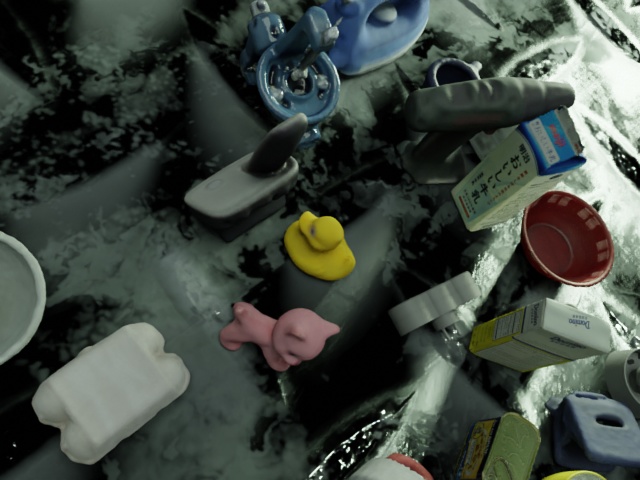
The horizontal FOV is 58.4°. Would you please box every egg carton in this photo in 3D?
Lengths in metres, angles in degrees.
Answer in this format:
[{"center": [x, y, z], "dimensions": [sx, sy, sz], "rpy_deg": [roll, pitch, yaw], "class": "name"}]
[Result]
[{"center": [-0.228, 0.164, 0.632], "dimensions": [0.150, 0.069, 0.107], "rpy_deg": [-38, 83, -26], "class": "egg carton"}]

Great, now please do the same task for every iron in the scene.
[{"center": [0.103, -0.367, 0.911], "dimensions": [0.259, 0.141, 0.118], "rpy_deg": [-29, 79, -25], "class": "iron"}]

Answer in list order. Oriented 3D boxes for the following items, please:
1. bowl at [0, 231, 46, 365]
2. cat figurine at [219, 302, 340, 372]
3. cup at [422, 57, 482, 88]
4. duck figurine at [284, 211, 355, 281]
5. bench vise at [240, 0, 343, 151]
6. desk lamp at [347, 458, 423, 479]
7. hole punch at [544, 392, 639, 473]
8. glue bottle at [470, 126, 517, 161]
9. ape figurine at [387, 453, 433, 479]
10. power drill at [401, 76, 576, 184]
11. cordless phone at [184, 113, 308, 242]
[{"center": [-0.381, 0.073, 0.618], "dimensions": [0.168, 0.074, 0.167], "rpy_deg": [6, 67, -15], "class": "bowl"}, {"center": [-0.048, 0.108, 0.683], "dimensions": [0.128, 0.117, 0.067], "rpy_deg": [23, 64, -7], "class": "cat figurine"}, {"center": [0.204, -0.233, 0.914], "dimensions": [0.091, 0.095, 0.118], "rpy_deg": [46, 63, 5], "class": "cup"}, {"center": [0.007, 0.003, 0.761], "dimensions": [0.104, 0.086, 0.078], "rpy_deg": [38, 63, 1], "class": "duck figurine"}, {"center": [-0.049, -0.250, 0.772], "dimensions": [0.122, 0.219, 0.207], "rpy_deg": [-39, 84, -26], "class": "bench vise"}, {"center": [0.009, 0.318, 0.561], "dimensions": [0.204, 0.213, 0.118], "rpy_deg": [-29, 79, -25], "class": "desk lamp"}, {"center": [0.374, 0.256, 0.769], "dimensions": [0.109, 0.091, 0.101], "rpy_deg": [10, 66, -13], "class": "hole punch"}, {"center": [0.296, -0.176, 0.876], "dimensions": [0.037, 0.173, 0.078], "rpy_deg": [-21, 76, -23], "class": "glue bottle"}, {"center": [0.107, 0.292, 0.670], "dimensions": [0.076, 0.092, 0.078], "rpy_deg": [15, 65, -11], "class": "ape figurine"}, {"center": [0.214, -0.160, 0.824], "dimensions": [0.230, 0.208, 0.075], "rpy_deg": [-4, 70, -18], "class": "power drill"}, {"center": [-0.088, -0.088, 0.713], "dimensions": [0.094, 0.185, 0.148], "rpy_deg": [47, 63, 5], "class": "cordless phone"}]
